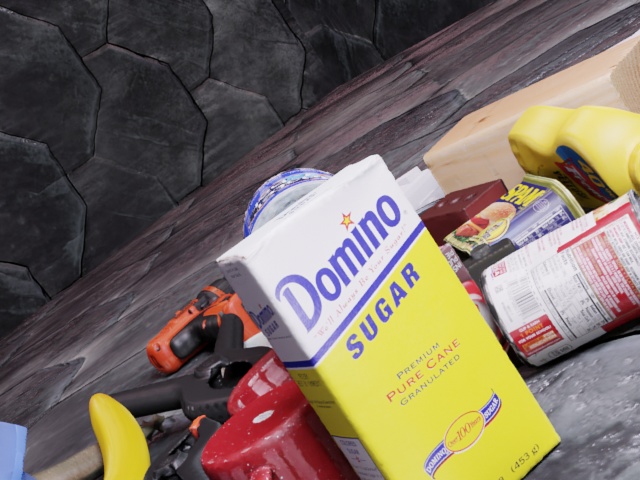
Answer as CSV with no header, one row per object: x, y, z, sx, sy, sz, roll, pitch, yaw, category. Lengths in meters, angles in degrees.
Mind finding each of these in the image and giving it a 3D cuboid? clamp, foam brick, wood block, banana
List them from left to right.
-0.168,0.185,0.852,0.037,0.069,0.198,-61,10,21,banana
-0.112,0.184,0.785,0.120,0.039,0.171,-27,7,7,clamp
-0.100,0.126,0.926,0.164,0.036,0.210,-32,19,-21,clamp
0.130,-0.013,0.919,0.052,0.051,0.078,-38,11,-28,foam brick
0.205,-0.089,0.933,0.207,0.090,0.090,-21,16,48,wood block

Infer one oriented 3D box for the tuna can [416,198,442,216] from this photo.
0.102,-0.006,1.018,0.086,0.034,0.086,-32,10,6,tuna can

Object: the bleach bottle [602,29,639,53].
0.252,-0.138,1.102,0.102,0.068,0.251,-40,10,-35,bleach bottle

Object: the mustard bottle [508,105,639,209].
0.207,-0.056,0.754,0.058,0.096,0.192,-51,12,-2,mustard bottle

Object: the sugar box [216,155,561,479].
0.036,0.056,0.532,0.093,0.176,0.048,-37,10,-24,sugar box

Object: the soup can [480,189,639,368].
0.154,0.024,0.627,0.102,0.068,0.068,-30,11,19,soup can

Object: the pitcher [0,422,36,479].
-0.209,0.220,0.634,0.145,0.149,0.243,-30,13,-10,pitcher

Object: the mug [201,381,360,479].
-0.014,0.135,0.586,0.093,0.081,0.117,-30,10,16,mug

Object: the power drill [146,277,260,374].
-0.091,0.072,1.186,0.184,0.057,0.188,-45,12,-33,power drill

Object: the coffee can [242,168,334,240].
-0.005,0.001,0.803,0.103,0.103,0.140,-33,9,-1,coffee can

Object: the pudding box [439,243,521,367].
0.060,0.070,0.641,0.113,0.090,0.039,-40,11,-30,pudding box

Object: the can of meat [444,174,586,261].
0.147,0.000,0.796,0.084,0.057,0.102,-36,9,0,can of meat

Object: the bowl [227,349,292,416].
0.015,0.095,0.757,0.162,0.055,0.162,-32,10,6,bowl
